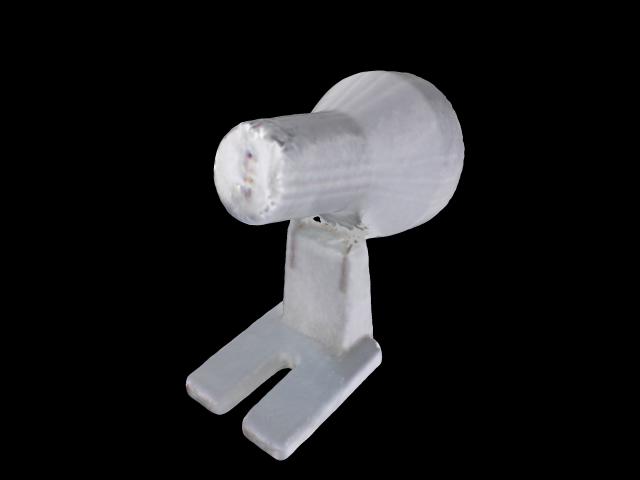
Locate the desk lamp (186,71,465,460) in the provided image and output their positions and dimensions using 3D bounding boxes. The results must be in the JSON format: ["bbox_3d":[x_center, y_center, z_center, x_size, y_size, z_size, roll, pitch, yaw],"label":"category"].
[{"bbox_3d":[0.004,0.001,0.400,0.117,0.214,0.204,22,40,30],"label":"desk lamp"}]
